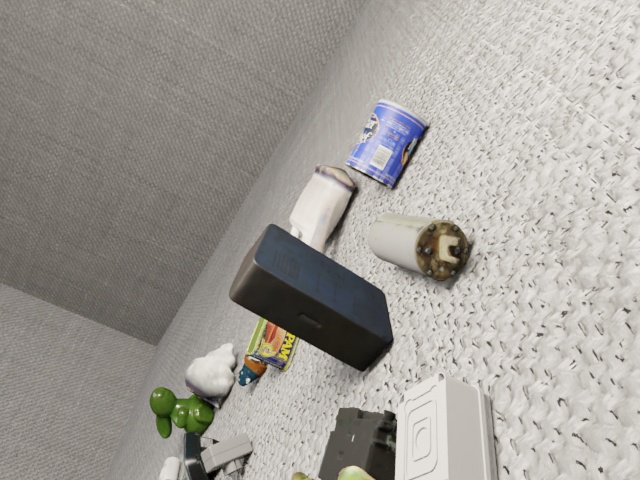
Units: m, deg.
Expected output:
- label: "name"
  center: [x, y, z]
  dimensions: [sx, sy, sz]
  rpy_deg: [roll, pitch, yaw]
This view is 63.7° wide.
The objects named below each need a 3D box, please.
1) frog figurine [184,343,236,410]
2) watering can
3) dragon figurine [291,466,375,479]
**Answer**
- label: "frog figurine"
  center: [-0.277, 0.343, 1.368]
  dimensions: [0.138, 0.120, 0.162]
  rpy_deg: [10, 60, 40]
- label: "watering can"
  center: [0.004, -0.058, 1.154]
  dimensions: [0.224, 0.103, 0.350]
  rpy_deg: [-61, 15, 5]
- label: "dragon figurine"
  center: [-0.048, 0.364, 0.522]
  dimensions: [0.402, 0.122, 0.248]
  rpy_deg: [-52, 7, 33]
